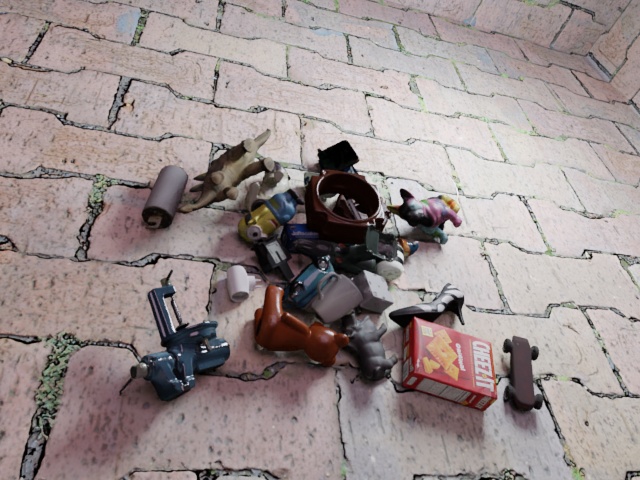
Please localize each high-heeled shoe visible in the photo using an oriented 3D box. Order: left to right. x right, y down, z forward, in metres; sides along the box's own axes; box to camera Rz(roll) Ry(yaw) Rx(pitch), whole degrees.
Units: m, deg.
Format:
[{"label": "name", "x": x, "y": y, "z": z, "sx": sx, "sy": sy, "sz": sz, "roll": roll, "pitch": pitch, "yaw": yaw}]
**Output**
[{"label": "high-heeled shoe", "x": 0.276, "y": 0.159, "z": 1.399, "sx": 0.249, "sy": 0.086, "sz": 0.145, "roll": 9, "pitch": 42, "yaw": -22}]

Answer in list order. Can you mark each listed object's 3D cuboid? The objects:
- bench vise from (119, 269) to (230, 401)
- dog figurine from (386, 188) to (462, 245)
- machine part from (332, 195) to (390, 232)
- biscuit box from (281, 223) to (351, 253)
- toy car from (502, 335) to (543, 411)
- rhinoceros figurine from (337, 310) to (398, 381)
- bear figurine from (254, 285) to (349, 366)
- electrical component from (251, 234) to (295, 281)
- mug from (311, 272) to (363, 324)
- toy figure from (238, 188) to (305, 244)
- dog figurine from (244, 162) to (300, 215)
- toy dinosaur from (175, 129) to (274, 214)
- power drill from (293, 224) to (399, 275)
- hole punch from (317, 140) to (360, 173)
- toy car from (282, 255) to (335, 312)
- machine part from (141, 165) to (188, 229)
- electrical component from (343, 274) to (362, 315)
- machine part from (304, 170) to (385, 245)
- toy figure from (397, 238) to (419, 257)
[{"label": "bench vise", "x": -0.294, "y": 0.189, "z": 1.072, "sx": 0.223, "sy": 0.129, "sz": 0.240, "roll": -10, "pitch": 69, "yaw": -40}, {"label": "dog figurine", "x": 0.308, "y": -0.093, "z": 1.606, "sx": 0.219, "sy": 0.108, "sz": 0.192, "roll": 25, "pitch": 37, "yaw": -17}, {"label": "machine part", "x": 0.123, "y": -0.085, "z": 1.588, "sx": 0.179, "sy": 0.056, "sz": 0.179, "roll": 12, "pitch": 45, "yaw": -13}, {"label": "biscuit box", "x": -0.003, "y": -0.004, "z": 1.448, "sx": 0.203, "sy": 0.059, "sz": 0.063, "roll": 0, "pitch": 48, "yaw": -24}, {"label": "toy car", "x": 0.503, "y": 0.332, "z": 1.344, "sx": 0.089, "sy": 0.053, "sz": 0.202, "roll": 12, "pitch": 47, "yaw": 2}, {"label": "rhinoceros figurine", "x": 0.103, "y": 0.240, "z": 1.253, "sx": 0.112, "sy": 0.073, "sz": 0.190, "roll": -12, "pitch": 55, "yaw": -20}, {"label": "bear figurine", "x": -0.042, "y": 0.197, "z": 1.192, "sx": 0.196, "sy": 0.120, "sz": 0.132, "roll": 12, "pitch": 40, "yaw": -15}, {"label": "electrical component", "x": -0.110, "y": 0.051, "z": 1.350, "sx": 0.075, "sy": 0.048, "sz": 0.119, "roll": -33, "pitch": 90, "yaw": -40}, {"label": "mug", "x": 0.029, "y": 0.134, "z": 1.229, "sx": 0.107, "sy": 0.109, "sz": 0.081, "roll": -41, "pitch": 33, "yaw": -15}, {"label": "toy figure", "x": -0.129, "y": -0.061, "z": 1.392, "sx": 0.082, "sy": 0.180, "sz": 0.089, "roll": 51, "pitch": -8, "yaw": -23}, {"label": "dog figurine", "x": -0.151, "y": -0.133, "z": 1.509, "sx": 0.172, "sy": 0.121, "sz": 0.191, "roll": -28, "pitch": 20, "yaw": -5}, {"label": "toy dinosaur", "x": -0.229, "y": -0.196, "z": 1.432, "sx": 0.471, "sy": 0.199, "sz": 0.105, "roll": -48, "pitch": 116, "yaw": -40}, {"label": "power drill", "x": 0.075, "y": 0.028, "z": 1.343, "sx": 0.232, "sy": 0.207, "sz": 0.086, "roll": 24, "pitch": 57, "yaw": -30}, {"label": "hole punch", "x": 0.061, "y": -0.237, "z": 1.703, "sx": 0.116, "sy": 0.092, "sz": 0.142, "roll": -24, "pitch": 59, "yaw": -4}, {"label": "toy car", "x": -0.015, "y": 0.117, "z": 1.297, "sx": 0.103, "sy": 0.109, "sz": 0.162, "roll": 45, "pitch": 53, "yaw": -3}, {"label": "machine part", "x": -0.393, "y": -0.112, "z": 1.371, "sx": 0.079, "sy": 0.079, "sz": 0.243, "roll": 15, "pitch": 43, "yaw": -10}, {"label": "electrical component", "x": 0.065, "y": 0.136, "z": 1.350, "sx": 0.078, "sy": 0.045, "sz": 0.102, "roll": 5, "pitch": 46, "yaw": -17}, {"label": "machine part", "x": 0.064, "y": -0.092, "z": 1.446, "sx": 0.201, "sy": 0.087, "sz": 0.201, "roll": 8, "pitch": 49, "yaw": -16}, {"label": "toy figure", "x": 0.208, "y": 0.020, "z": 1.516, "sx": 0.154, "sy": 0.057, "sz": 0.064, "roll": 9, "pitch": 5, "yaw": -17}]
